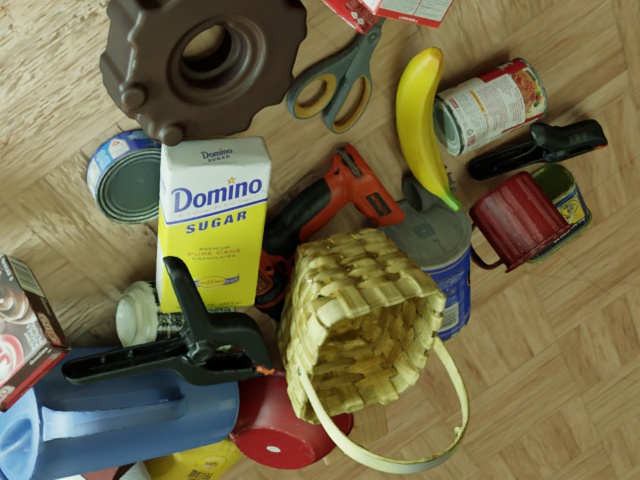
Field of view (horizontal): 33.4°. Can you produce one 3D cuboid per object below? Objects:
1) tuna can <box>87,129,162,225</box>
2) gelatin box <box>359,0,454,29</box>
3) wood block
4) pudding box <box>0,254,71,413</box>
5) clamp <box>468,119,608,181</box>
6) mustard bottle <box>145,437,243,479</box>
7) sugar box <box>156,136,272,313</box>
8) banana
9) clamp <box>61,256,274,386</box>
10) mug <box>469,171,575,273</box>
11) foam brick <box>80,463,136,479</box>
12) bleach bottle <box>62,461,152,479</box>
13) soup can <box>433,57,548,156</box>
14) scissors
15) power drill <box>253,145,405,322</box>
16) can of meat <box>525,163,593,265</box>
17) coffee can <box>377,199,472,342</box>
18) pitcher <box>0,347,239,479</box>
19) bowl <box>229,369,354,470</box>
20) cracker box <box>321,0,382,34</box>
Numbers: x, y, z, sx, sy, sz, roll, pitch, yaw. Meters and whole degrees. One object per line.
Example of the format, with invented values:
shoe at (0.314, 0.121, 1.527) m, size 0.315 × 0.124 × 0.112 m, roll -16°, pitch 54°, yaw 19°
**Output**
tuna can at (-0.164, -0.057, 0.955) m, size 0.086 × 0.034 × 0.086 m, roll -19°, pitch 139°, yaw -18°
gelatin box at (0.082, -0.218, 0.853) m, size 0.073 × 0.030 × 0.089 m, roll 2°, pitch 129°, yaw -39°
wood block at (0.016, 0.164, 1.263) m, size 0.090 × 0.091 × 0.206 m, roll -25°, pitch 140°, yaw -12°
pudding box at (-0.281, 0.083, 0.953) m, size 0.090 × 0.114 × 0.039 m, roll -42°, pitch 144°, yaw 9°
clamp at (0.258, -0.108, 1.169) m, size 0.171 × 0.039 × 0.120 m, roll -16°, pitch 176°, yaw -26°
mustard bottle at (-0.172, 0.286, 1.282) m, size 0.096 × 0.058 × 0.192 m, roll 22°, pitch 116°, yaw -44°
sugar box at (-0.099, -0.011, 0.972) m, size 0.093 × 0.048 × 0.176 m, roll -5°, pitch 136°, yaw -16°
banana at (0.106, -0.116, 1.061) m, size 0.037 × 0.070 × 0.198 m, roll -51°, pitch 142°, yaw -31°
clamp at (-0.116, 0.090, 1.007) m, size 0.209 × 0.036 × 0.165 m, roll 15°, pitch 126°, yaw -41°
mug at (0.211, -0.015, 1.183) m, size 0.117 × 0.081 × 0.093 m, roll -41°, pitch 168°, yaw 27°
foam brick at (-0.224, 0.226, 1.161) m, size 0.053 × 0.051 × 0.078 m, roll -60°, pitch 171°, yaw 31°
bleach bottle at (-0.205, 0.332, 1.150) m, size 0.102 × 0.251 × 0.068 m, roll -13°, pitch 136°, yaw -25°
soup can at (0.169, -0.135, 1.083) m, size 0.102 × 0.068 × 0.068 m, roll -25°, pitch 140°, yaw -11°
scissors at (0.028, -0.181, 0.977) m, size 0.096 × 0.016 × 0.202 m, roll -8°, pitch 134°, yaw -29°
power drill at (-0.007, 0.001, 1.106) m, size 0.187 × 0.057 × 0.184 m, roll -37°, pitch 141°, yaw 3°
can of meat at (0.265, -0.032, 1.265) m, size 0.102 × 0.057 × 0.084 m, roll -36°, pitch 140°, yaw 2°
coffee can at (0.118, 0.035, 1.193) m, size 0.102 × 0.103 × 0.140 m, roll -24°, pitch 140°, yaw -13°
pitcher at (-0.200, 0.169, 1.078) m, size 0.242 × 0.149 × 0.145 m, roll -2°, pitch 131°, yaw -38°
bowl at (-0.045, 0.211, 1.196) m, size 0.162 × 0.055 × 0.162 m, roll 10°, pitch 141°, yaw 8°
cracker box at (0.053, -0.289, 0.840) m, size 0.214 × 0.072 × 0.164 m, roll -44°, pitch 141°, yaw 11°
